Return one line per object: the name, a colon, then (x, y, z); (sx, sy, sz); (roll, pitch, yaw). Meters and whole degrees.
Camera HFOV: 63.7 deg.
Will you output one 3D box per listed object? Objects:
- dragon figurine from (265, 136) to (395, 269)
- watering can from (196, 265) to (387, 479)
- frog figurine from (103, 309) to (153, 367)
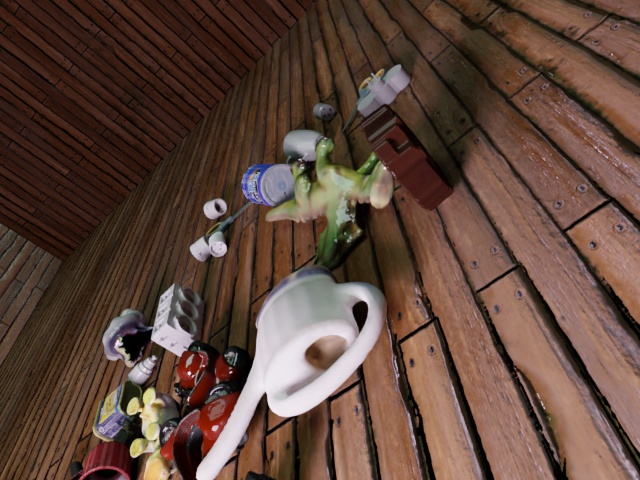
dragon figurine: (0.003, -0.049, 0.976); (0.403, 0.121, 0.249); (-38, 36, 41)
watering can: (-0.052, 0.169, 0.743); (0.346, 0.102, 0.228); (-40, 26, 8)
frog figurine: (-0.512, 0.244, 1.344); (0.160, 0.122, 0.138); (16, 87, 50)
